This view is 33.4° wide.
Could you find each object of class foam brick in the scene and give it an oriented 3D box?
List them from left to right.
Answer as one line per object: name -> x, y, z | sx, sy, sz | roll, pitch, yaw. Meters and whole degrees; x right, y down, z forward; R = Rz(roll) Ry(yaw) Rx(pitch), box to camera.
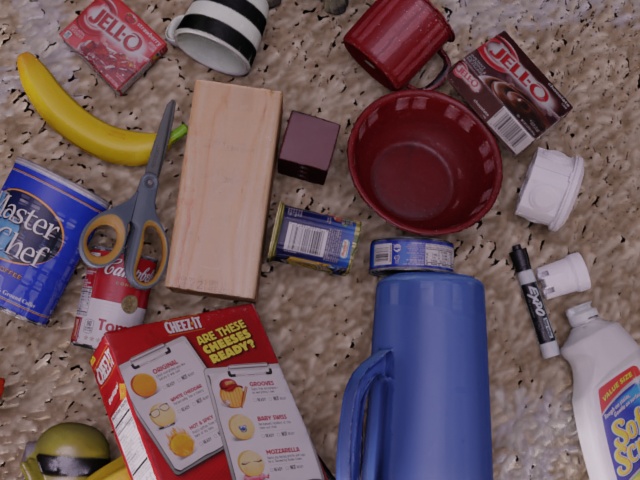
foam brick -> -0.012, -0.093, 1.089 | 0.053, 0.078, 0.051 | 16, 82, 0

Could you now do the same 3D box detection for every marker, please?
marker -> 0.222, 0.063, 1.106 | 0.020, 0.020, 0.121 | -17, 84, -3

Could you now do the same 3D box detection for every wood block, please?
wood block -> -0.094, -0.045, 1.075 | 0.090, 0.091, 0.206 | 8, 83, -1

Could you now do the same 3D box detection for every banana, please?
banana -> -0.236, -0.125, 1.109 | 0.198, 0.037, 0.069 | 25, 80, 2

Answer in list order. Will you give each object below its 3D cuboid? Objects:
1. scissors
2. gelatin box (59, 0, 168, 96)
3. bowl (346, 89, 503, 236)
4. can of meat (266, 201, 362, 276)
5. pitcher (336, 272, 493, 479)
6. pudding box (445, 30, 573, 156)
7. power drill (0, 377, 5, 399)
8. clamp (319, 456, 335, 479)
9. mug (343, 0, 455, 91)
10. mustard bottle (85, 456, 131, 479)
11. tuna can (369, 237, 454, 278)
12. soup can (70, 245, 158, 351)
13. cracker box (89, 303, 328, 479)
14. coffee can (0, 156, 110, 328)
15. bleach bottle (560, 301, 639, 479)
scissors -> -0.188, -0.050, 1.052 | 0.096, 0.016, 0.202 | 3, 73, -21
gelatin box -> -0.217, -0.209, 1.121 | 0.089, 0.030, 0.073 | 44, 84, 3
bowl -> 0.101, -0.071, 1.088 | 0.162, 0.055, 0.162 | 4, 69, -10
can of meat -> -0.007, 0.001, 1.067 | 0.084, 0.102, 0.057 | 13, 84, -2
pitcher -> 0.097, 0.156, 1.035 | 0.145, 0.149, 0.243 | 0, 80, 10
pudding box -> 0.195, -0.153, 1.099 | 0.113, 0.039, 0.089 | 51, 49, 2
power drill -> -0.338, 0.227, 1.017 | 0.185, 0.057, 0.187 | -11, 76, 36
clamp -> -0.061, 0.244, 1.070 | 0.171, 0.039, 0.120 | 25, 90, 8
mug -> 0.086, -0.201, 1.104 | 0.081, 0.093, 0.117 | -47, 114, -1
mustard bottle -> -0.151, 0.298, 1.024 | 0.096, 0.058, 0.191 | -28, 99, -35
tuna can -> 0.092, 0.019, 1.075 | 0.086, 0.086, 0.034 | 2, 82, -1
soup can -> -0.207, 0.062, 1.072 | 0.068, 0.068, 0.102 | 12, 83, 0
cracker box -> -0.103, 0.179, 1.001 | 0.163, 0.072, 0.214 | -9, 63, -35
coffee can -> -0.286, 0.002, 1.060 | 0.103, 0.103, 0.140 | 26, 84, 2
bleach bottle -> 0.298, 0.186, 1.072 | 0.102, 0.068, 0.251 | -19, 82, -7
